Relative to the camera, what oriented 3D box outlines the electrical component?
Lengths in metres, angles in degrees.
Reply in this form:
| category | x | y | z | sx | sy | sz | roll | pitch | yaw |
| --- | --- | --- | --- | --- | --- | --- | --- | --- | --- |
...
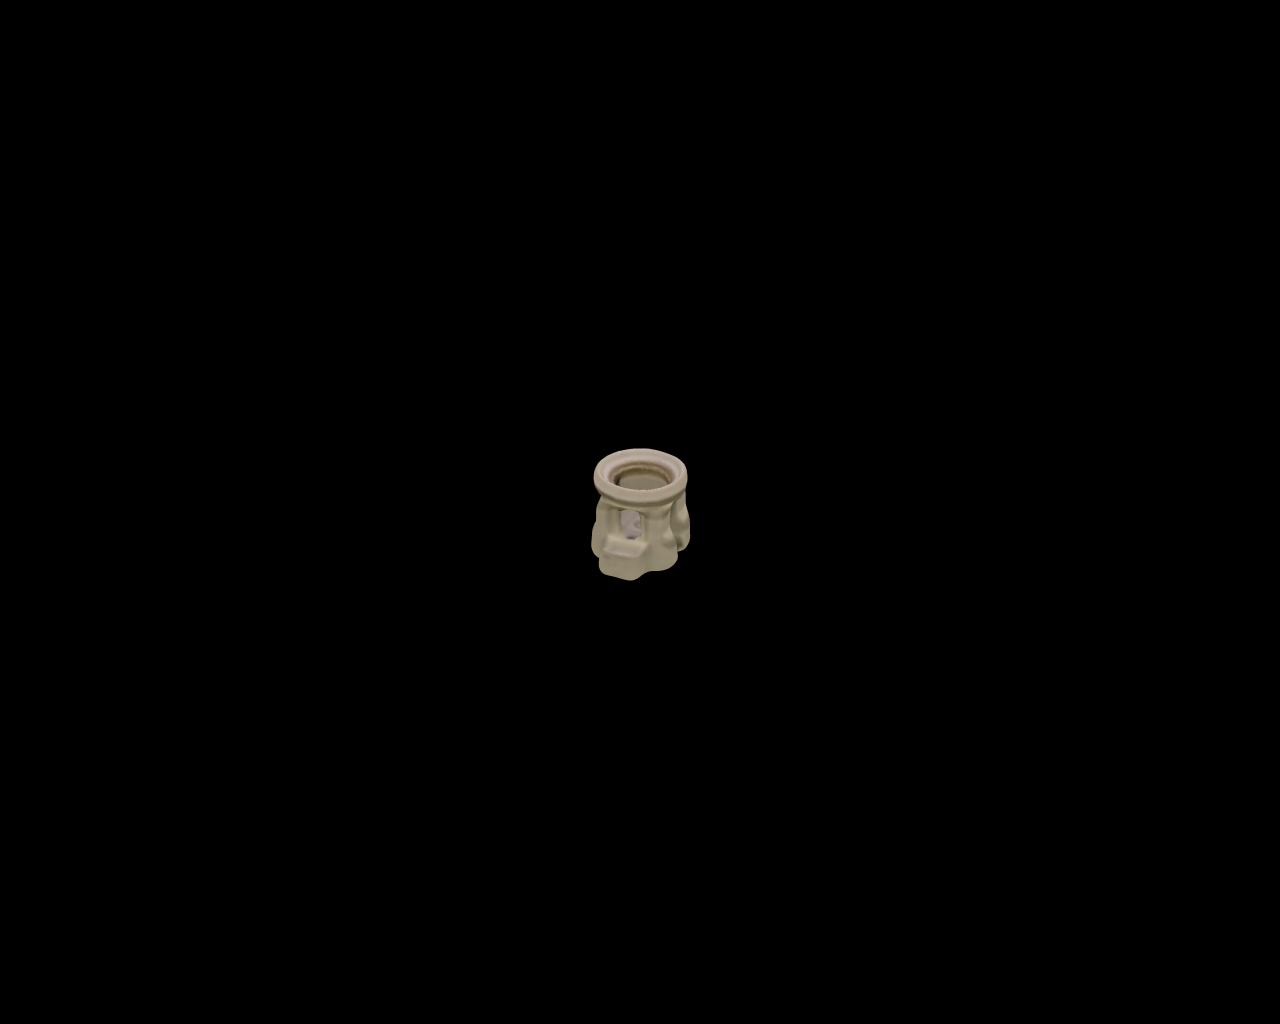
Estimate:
| category | x | y | z | sx | sy | sz | roll | pitch | yaw |
| --- | --- | --- | --- | --- | --- | --- | --- | --- | --- |
| electrical component | 0.001 | -0.003 | 0.650 | 0.058 | 0.056 | 0.078 | 12 | 33 | 19 |
